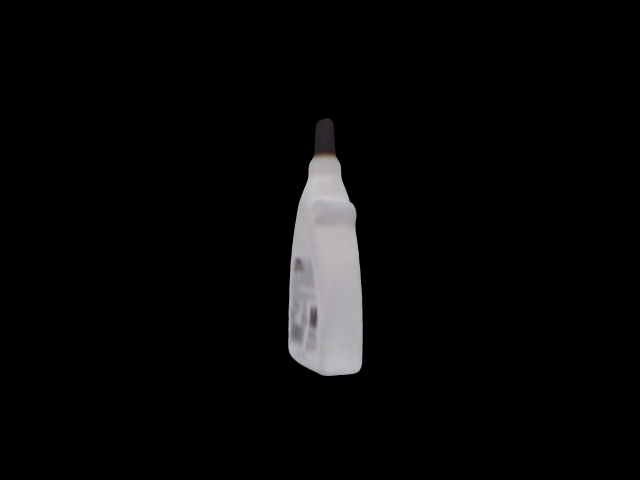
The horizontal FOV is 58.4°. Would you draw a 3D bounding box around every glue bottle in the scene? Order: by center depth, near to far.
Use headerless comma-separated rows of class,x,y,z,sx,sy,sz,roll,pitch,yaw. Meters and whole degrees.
glue bottle,0.004,0.001,0.400,0.037,0.173,0.078,0,0,-21
